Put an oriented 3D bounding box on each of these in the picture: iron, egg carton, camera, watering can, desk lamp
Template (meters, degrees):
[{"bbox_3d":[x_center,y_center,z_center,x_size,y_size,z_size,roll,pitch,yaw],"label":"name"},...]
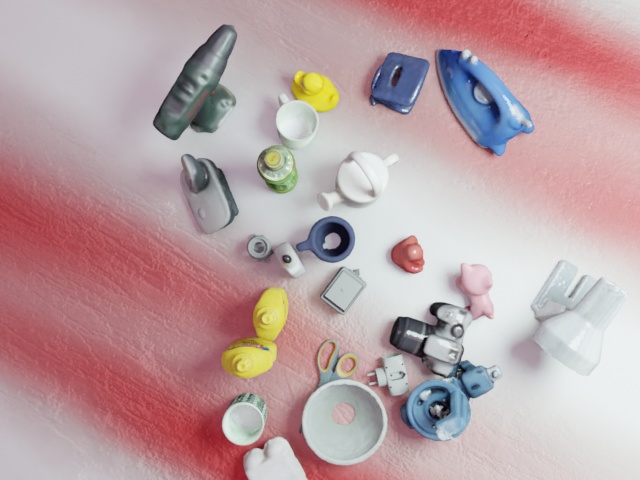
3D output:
[{"bbox_3d":[0.326,-0.301,1.142,0.118,0.141,0.258,-38,89,-2],"label":"iron"},{"bbox_3d":[-0.084,0.476,1.143,0.107,0.069,0.150,-30,88,-2],"label":"egg carton"},{"bbox_3d":[0.218,0.187,1.142,0.137,0.101,0.143,20,88,0],"label":"camera"},{"bbox_3d":[0.077,-0.114,1.106,0.101,0.194,0.173,35,88,1],"label":"watering can"},{"bbox_3d":[0.485,0.142,1.091,0.118,0.213,0.203,32,88,1],"label":"desk lamp"}]

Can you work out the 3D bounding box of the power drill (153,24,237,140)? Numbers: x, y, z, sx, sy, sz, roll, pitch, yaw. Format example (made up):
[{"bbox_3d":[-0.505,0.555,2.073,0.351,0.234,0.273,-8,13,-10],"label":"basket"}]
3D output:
[{"bbox_3d":[-0.224,-0.286,1.102,0.075,0.208,0.230,35,88,1],"label":"power drill"}]

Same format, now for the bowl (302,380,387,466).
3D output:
[{"bbox_3d":[0.047,0.357,1.147,0.167,0.074,0.167,0,88,-1],"label":"bowl"}]

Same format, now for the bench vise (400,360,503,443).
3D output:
[{"bbox_3d":[0.250,0.297,1.079,0.121,0.219,0.207,40,88,1],"label":"bench vise"}]

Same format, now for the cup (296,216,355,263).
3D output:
[{"bbox_3d":[0.011,0.004,1.150,0.117,0.095,0.092,-15,88,-1],"label":"cup"}]

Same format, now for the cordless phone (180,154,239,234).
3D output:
[{"bbox_3d":[-0.227,-0.091,1.106,0.094,0.185,0.147,-27,88,-1],"label":"cordless phone"}]

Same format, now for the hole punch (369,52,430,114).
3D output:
[{"bbox_3d":[0.160,-0.322,1.166,0.101,0.091,0.109,23,88,1],"label":"hole punch"}]

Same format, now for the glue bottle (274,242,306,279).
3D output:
[{"bbox_3d":[-0.060,0.039,1.109,0.037,0.173,0.078,-36,88,-2],"label":"glue bottle"}]

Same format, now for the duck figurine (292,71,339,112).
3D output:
[{"bbox_3d":[-0.010,-0.310,1.166,0.104,0.086,0.077,29,88,1],"label":"duck figurine"}]

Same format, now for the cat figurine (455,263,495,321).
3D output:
[{"bbox_3d":[0.317,0.100,1.138,0.067,0.117,0.128,-18,88,-1],"label":"cat figurine"}]

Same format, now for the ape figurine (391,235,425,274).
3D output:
[{"bbox_3d":[0.184,0.028,1.152,0.076,0.092,0.078,10,88,0],"label":"ape figurine"}]
